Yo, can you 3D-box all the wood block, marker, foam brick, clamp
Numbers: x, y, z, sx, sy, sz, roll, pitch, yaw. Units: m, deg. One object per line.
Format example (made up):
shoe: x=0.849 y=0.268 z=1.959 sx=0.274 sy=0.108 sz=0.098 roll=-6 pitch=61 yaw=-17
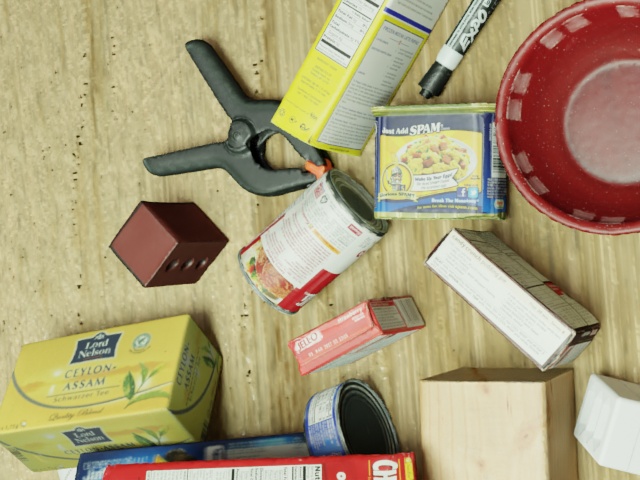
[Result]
wood block: x=0.129 y=0.197 z=0.748 sx=0.090 sy=0.090 sz=0.206 roll=-3 pitch=88 yaw=27
marker: x=0.111 y=-0.158 z=0.800 sx=0.020 sy=0.020 sz=0.121 roll=39 pitch=106 yaw=22
foam brick: x=-0.125 y=0.003 z=0.886 sx=0.051 sy=0.078 sz=0.053 roll=45 pitch=110 yaw=19
clamp: x=-0.062 y=-0.095 z=0.877 sx=0.172 sy=0.039 sz=0.120 roll=16 pitch=102 yaw=20

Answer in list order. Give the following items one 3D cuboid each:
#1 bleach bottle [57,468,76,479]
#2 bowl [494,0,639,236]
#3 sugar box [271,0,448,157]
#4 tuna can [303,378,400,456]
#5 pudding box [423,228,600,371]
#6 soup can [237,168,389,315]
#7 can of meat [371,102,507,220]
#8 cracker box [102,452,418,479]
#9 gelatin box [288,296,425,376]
bleach bottle: x=-0.140 y=0.235 z=0.901 sx=0.251 sy=0.068 sz=0.103 roll=42 pitch=105 yaw=24
bowl: x=0.205 y=-0.083 z=0.731 sx=0.162 sy=0.055 sz=0.162 roll=0 pitch=89 yaw=27
sugar box: x=0.039 y=-0.150 z=0.795 sx=0.048 sy=0.093 sz=0.176 roll=33 pitch=103 yaw=22
tuna can: x=0.024 y=0.150 z=0.804 sx=0.034 sy=0.086 sz=0.086 roll=-25 pitch=79 yaw=26
pudding box: x=0.135 y=0.039 z=0.746 sx=0.114 sy=0.089 sz=0.039 roll=41 pitch=106 yaw=21
soup can: x=-0.005 y=0.001 z=0.831 sx=0.102 sy=0.068 sz=0.068 roll=-42 pitch=72 yaw=20
can of meat: x=0.089 y=-0.057 z=0.790 sx=0.102 sy=0.057 sz=0.084 roll=2 pitch=92 yaw=27
cracker box: x=-0.036 y=0.218 z=0.753 sx=0.213 sy=0.164 sz=0.072 roll=-3 pitch=50 yaw=2
gelatin box: x=0.028 y=0.070 z=0.800 sx=0.073 sy=0.089 sz=0.030 roll=-30 pitch=76 yaw=24
